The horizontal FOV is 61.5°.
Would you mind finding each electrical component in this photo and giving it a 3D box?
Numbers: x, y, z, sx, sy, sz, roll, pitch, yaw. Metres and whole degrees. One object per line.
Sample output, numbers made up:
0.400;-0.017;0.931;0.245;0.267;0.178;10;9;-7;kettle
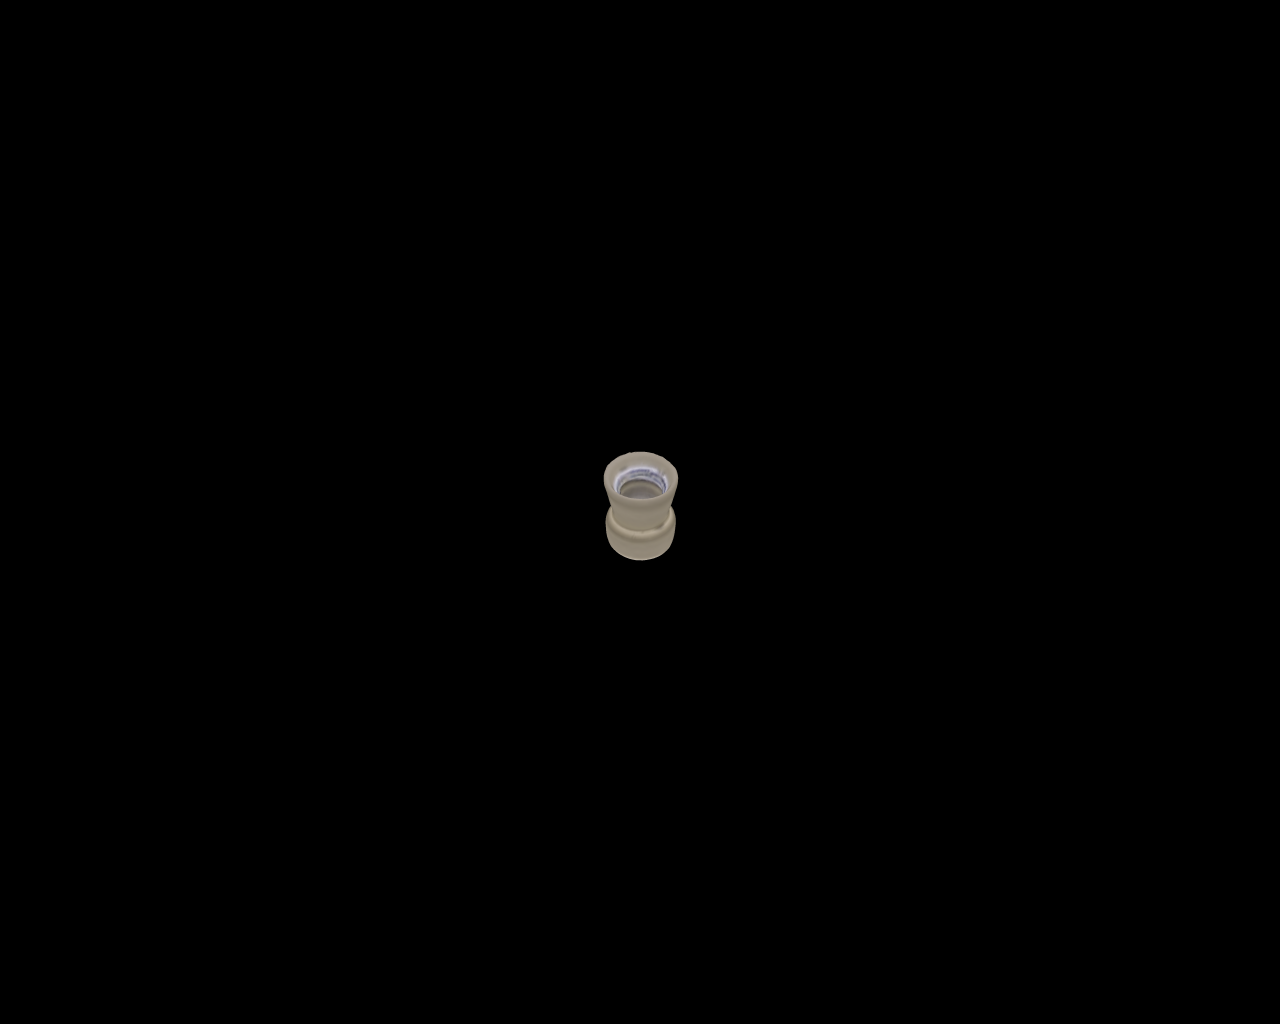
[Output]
0.001;-0.003;0.650;0.045;0.045;0.055;0;-45;0;electrical component
